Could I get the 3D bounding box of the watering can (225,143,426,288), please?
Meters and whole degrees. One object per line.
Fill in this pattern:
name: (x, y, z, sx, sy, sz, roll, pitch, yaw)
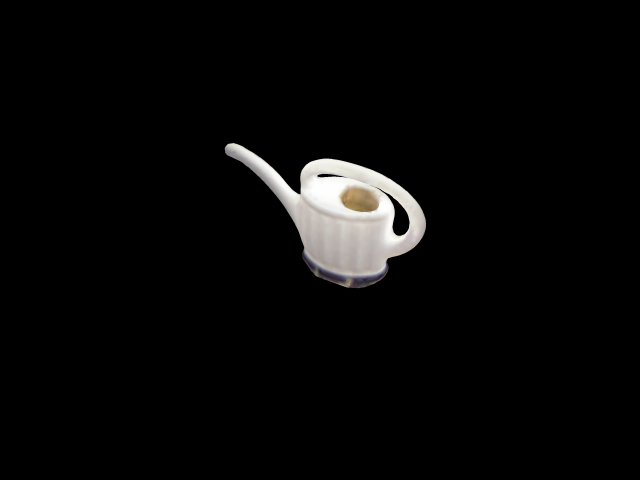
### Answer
watering can: (0.003, -0.043, 0.850, 0.349, 0.219, 0.106, 18, 43, 21)
